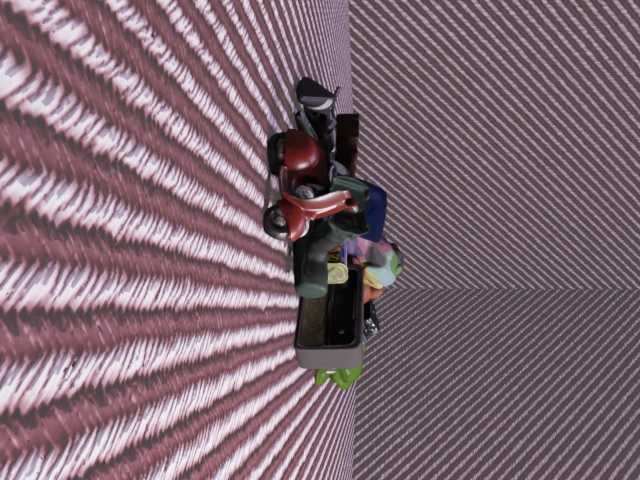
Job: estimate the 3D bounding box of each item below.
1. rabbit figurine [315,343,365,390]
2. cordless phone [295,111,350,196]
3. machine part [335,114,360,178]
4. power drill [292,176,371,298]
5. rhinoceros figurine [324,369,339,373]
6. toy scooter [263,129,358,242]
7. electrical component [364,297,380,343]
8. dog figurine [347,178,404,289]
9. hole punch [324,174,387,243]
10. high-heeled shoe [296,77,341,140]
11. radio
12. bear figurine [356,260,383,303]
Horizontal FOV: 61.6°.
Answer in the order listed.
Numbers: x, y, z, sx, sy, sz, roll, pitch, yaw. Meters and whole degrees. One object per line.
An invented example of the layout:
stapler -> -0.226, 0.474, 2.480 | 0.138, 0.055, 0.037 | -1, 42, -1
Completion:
rabbit figurine -> 0.030, 0.297, 1.365 | 0.170, 0.121, 0.159 | 58, 34, -42
cordless phone -> -0.010, -0.183, 1.112 | 0.147, 0.089, 0.184 | -81, 148, -67
machine part -> 0.061, -0.214, 1.294 | 0.179, 0.056, 0.179 | -4, 97, -89
power drill -> 0.006, -0.028, 0.942 | 0.207, 0.086, 0.232 | -39, -140, 50
rhinoceros figurine -> 0.019, 0.212, 1.192 | 0.073, 0.112, 0.190 | 57, 7, -27
toy scooter -> -0.011, -0.085, 0.793 | 0.075, 0.135, 0.184 | 69, 20, -66
electrical component -> 0.080, 0.197, 1.291 | 0.058, 0.115, 0.134 | 56, 21, -29
dog figurine -> 0.098, -0.022, 1.167 | 0.108, 0.192, 0.219 | -34, 139, -25
hole punch -> 0.071, -0.060, 1.046 | 0.115, 0.142, 0.092 | -69, -156, 7
high-heeled shoe -> -0.020, -0.261, 1.142 | 0.145, 0.086, 0.249 | -61, 168, 25
radio -> 0.025, 0.150, 1.105 | 0.073, 0.131, 0.230 | 85, 8, -46
bear figurine -> 0.070, 0.079, 1.309 | 0.196, 0.120, 0.132 | 55, 7, 16
